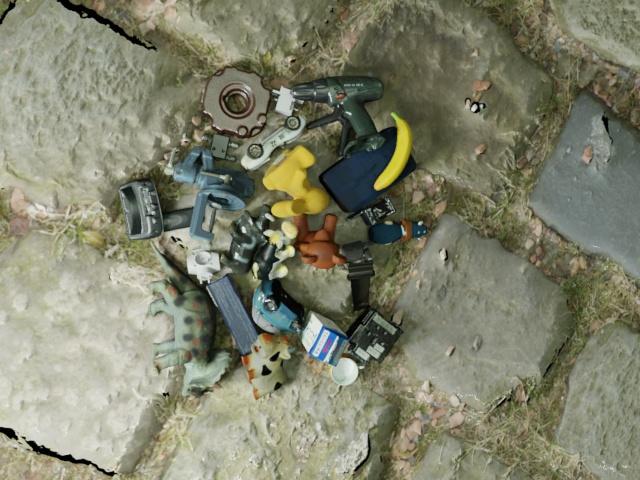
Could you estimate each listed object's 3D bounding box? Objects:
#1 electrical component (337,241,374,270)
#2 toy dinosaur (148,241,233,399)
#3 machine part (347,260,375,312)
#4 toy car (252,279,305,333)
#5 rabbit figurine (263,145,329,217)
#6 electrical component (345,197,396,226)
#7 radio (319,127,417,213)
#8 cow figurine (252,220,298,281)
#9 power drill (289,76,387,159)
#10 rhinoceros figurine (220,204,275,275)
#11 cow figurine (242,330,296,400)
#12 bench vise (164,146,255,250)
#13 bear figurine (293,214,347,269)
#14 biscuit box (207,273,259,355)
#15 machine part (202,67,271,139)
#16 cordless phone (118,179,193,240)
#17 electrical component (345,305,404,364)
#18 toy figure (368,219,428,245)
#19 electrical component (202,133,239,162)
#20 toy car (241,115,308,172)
[{"bbox_3d":[0.090,0.042,1.389,0.102,0.078,0.045,-11,61,-13],"label":"electrical component"},{"bbox_3d":[-0.317,0.202,1.310,0.192,0.131,0.404,-1,89,-22],"label":"toy dinosaur"},{"bbox_3d":[0.105,0.118,1.391,0.084,0.039,0.138,-7,111,-19],"label":"machine part"},{"bbox_3d":[-0.115,0.178,1.352,0.103,0.109,0.161,-37,111,17],"label":"toy car"},{"bbox_3d":[-0.048,-0.124,1.318,0.173,0.122,0.162,46,60,-26],"label":"rabbit figurine"},{"bbox_3d":[0.129,-0.064,1.384,0.119,0.075,0.047,-30,97,-10],"label":"electrical component"},{"bbox_3d":[0.125,-0.176,1.380,0.229,0.073,0.131,-36,99,-4],"label":"radio"},{"bbox_3d":[-0.114,0.026,1.294,0.098,0.068,0.167,-17,140,-42],"label":"cow figurine"},{"bbox_3d":[0.060,-0.306,1.312,0.232,0.086,0.207,-15,69,-15],"label":"power drill"},{"bbox_3d":[-0.177,-0.004,1.338,0.112,0.073,0.190,25,89,-9],"label":"rhinoceros figurine"},{"bbox_3d":[-0.124,0.300,1.322,0.127,0.086,0.194,-19,135,-16],"label":"cow figurine"},{"bbox_3d":[-0.272,-0.098,1.283,0.223,0.129,0.240,17,71,-29],"label":"bench vise"},{"bbox_3d":[-0.002,0.000,1.305,0.120,0.196,0.131,1,92,-7],"label":"bear figurine"},{"bbox_3d":[-0.213,0.187,1.349,0.063,0.059,0.202,-26,96,-9],"label":"biscuit box"},{"bbox_3d":[-0.205,-0.338,1.324,0.179,0.056,0.179,0,92,-9],"label":"machine part"},{"bbox_3d":[-0.385,-0.082,1.307,0.184,0.089,0.146,-12,94,-20],"label":"cordless phone"},{"bbox_3d":[0.134,0.255,1.412,0.115,0.058,0.134,39,87,-7],"label":"electrical component"},{"bbox_3d":[0.206,-0.024,1.408,0.154,0.064,0.058,-7,56,-14],"label":"toy figure"},{"bbox_3d":[-0.251,-0.230,1.339,0.094,0.021,0.063,13,91,-10],"label":"electrical component"},{"bbox_3d":[-0.111,-0.243,1.335,0.202,0.073,0.056,-37,95,-5],"label":"toy car"}]
